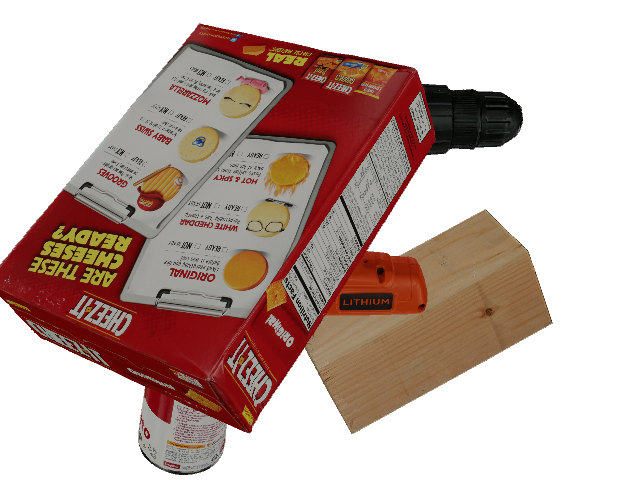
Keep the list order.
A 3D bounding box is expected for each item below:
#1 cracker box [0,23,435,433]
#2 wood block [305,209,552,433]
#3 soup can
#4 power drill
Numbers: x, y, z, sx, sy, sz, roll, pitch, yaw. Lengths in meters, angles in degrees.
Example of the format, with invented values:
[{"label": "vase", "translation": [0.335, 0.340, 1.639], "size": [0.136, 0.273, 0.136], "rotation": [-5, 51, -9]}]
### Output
[{"label": "cracker box", "translation": [-0.056, -0.017, 0.610], "size": [0.164, 0.213, 0.072], "rotation": [18, -27, 32]}, {"label": "wood block", "translation": [0.089, 0.072, 0.959], "size": [0.206, 0.091, 0.090], "rotation": [-28, 32, -4]}, {"label": "soup can", "translation": [-0.095, 0.113, 0.779], "size": [0.068, 0.102, 0.068], "rotation": [9, 36, -7]}, {"label": "power drill", "translation": [0.052, -0.032, 0.807], "size": [0.184, 0.188, 0.057], "rotation": [0, 33, -3]}]
